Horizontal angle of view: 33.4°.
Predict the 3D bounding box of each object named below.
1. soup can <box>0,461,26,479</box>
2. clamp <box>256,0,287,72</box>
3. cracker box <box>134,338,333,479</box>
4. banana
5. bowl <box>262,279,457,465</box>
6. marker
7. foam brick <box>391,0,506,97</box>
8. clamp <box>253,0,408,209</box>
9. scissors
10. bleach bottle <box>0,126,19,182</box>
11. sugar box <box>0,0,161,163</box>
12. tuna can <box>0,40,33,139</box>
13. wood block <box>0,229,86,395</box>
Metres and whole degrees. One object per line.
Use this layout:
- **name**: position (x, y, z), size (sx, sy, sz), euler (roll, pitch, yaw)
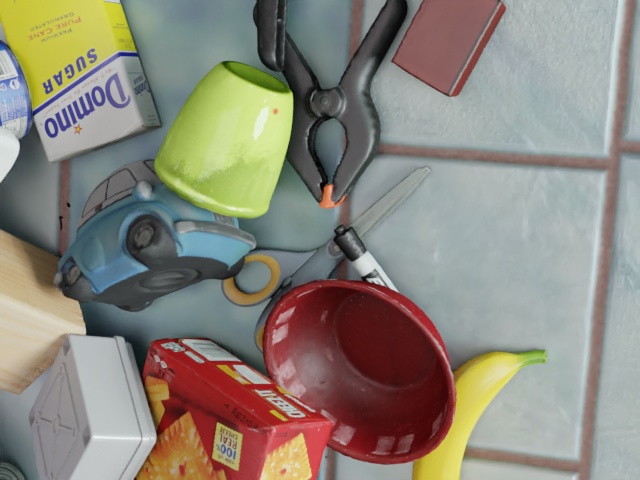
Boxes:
- **soup can**: position (-0.314, 0.241, 0.938), size (0.102, 0.068, 0.068), euler (-22, 92, 16)
- **clamp**: position (-0.031, -0.242, 0.802), size (0.164, 0.036, 0.210), euler (-43, 79, 6)
- **cracker box**: position (-0.092, 0.205, 0.837), size (0.164, 0.071, 0.214), euler (27, 105, 43)
- **banana**: position (0.109, 0.165, 0.834), size (0.070, 0.037, 0.198), euler (24, 103, 12)
- **bowl**: position (0.038, 0.090, 0.817), size (0.162, 0.055, 0.162), euler (15, 122, 24)
- **marker**: position (0.049, 0.038, 0.832), size (0.020, 0.020, 0.121), euler (-34, 98, 16)
- **foam brick**: position (0.095, -0.151, 0.787), size (0.051, 0.053, 0.078), euler (30, 103, 9)
- **clamp**: position (0.017, -0.112, 0.820), size (0.120, 0.039, 0.171), euler (-8, 93, 21)
- **scissors**: position (-0.006, 0.001, 0.852), size (0.096, 0.016, 0.202), euler (34, 104, 8)
- **bleach bottle**: position (-0.343, -0.140, 0.838), size (0.068, 0.102, 0.251), euler (-49, 65, 16)
- **sugar box**: position (-0.202, -0.160, 0.866), size (0.093, 0.048, 0.176), euler (-18, 92, 16)
- **tuna can**: position (-0.269, -0.120, 0.872), size (0.086, 0.033, 0.086), euler (31, 132, 42)
- **wood block**: position (-0.294, 0.035, 0.828), size (0.090, 0.205, 0.091), euler (-41, 48, 15)
